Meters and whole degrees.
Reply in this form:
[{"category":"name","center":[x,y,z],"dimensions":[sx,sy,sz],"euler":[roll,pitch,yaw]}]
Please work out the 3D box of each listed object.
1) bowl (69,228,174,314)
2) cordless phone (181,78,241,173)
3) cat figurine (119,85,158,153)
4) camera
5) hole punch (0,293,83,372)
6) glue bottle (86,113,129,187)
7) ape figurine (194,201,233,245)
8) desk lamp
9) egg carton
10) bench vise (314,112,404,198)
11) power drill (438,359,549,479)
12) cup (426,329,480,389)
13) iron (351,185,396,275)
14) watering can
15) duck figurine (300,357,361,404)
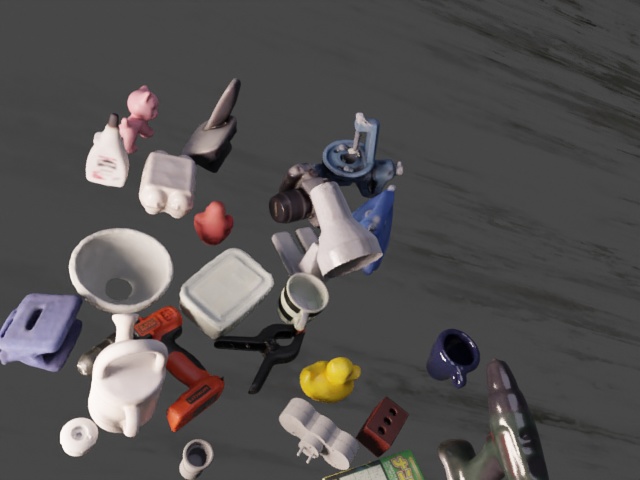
[{"category":"bowl","center":[-0.341,0.064,0.984],"dimensions":[0.168,0.074,0.167],"euler":[14,48,-15]},{"category":"cordless phone","center":[-0.226,-0.252,1.232],"dimensions":[0.094,0.185,0.147],"euler":[21,46,-8]},{"category":"cat figurine","center":[-0.387,-0.267,1.213],"dimensions":[0.067,0.117,0.128],"euler":[27,46,-2]},{"category":"camera","center":[-0.045,-0.098,1.247],"dimensions":[0.137,0.100,0.143],"euler":[-17,61,-35]},{"category":"hole punch","center":[-0.425,0.134,0.872],"dimensions":[0.101,0.091,0.108],"euler":[18,47,-11]},{"category":"glue bottle","center":[-0.399,-0.174,1.089],"dimensions":[0.078,0.173,0.037],"euler":[8,49,-20]},{"category":"ape figurine","center":[-0.206,-0.040,1.126],"dimensions":[0.078,0.092,0.076],"euler":[16,47,-12]},{"category":"desk lamp","center":[0.010,0.004,1.109],"dimensions":[0.118,0.213,0.203],"euler":[-12,58,-33]},{"category":"egg carton","center":[-0.305,-0.116,1.158],"dimensions":[0.107,0.069,0.150],"euler":[9,49,-19]},{"category":"bench vise","center":[0.104,-0.205,1.327],"dimensions":[0.208,0.219,0.121],"euler":[-9,57,-31]},{"category":"power drill","center":[0.286,0.344,0.957],"dimensions":[0.076,0.208,0.229],"euler":[1,52,-25]},{"category":"cup","center":[0.249,0.244,1.103],"dimensions":[0.092,0.095,0.117],"euler":[14,48,-15]},{"category":"iron","center":[0.122,-0.050,1.259],"dimensions":[0.118,0.141,0.258],"euler":[30,46,0]},{"category":"watering can","center":[-0.278,0.188,0.825],"dimensions":[0.101,0.194,0.172],"euler":[-22,64,-37]},{"category":"duck figurine","center":[0.022,0.237,1.005],"dimensions":[0.105,0.086,0.077],"euler":[8,49,-20]}]
